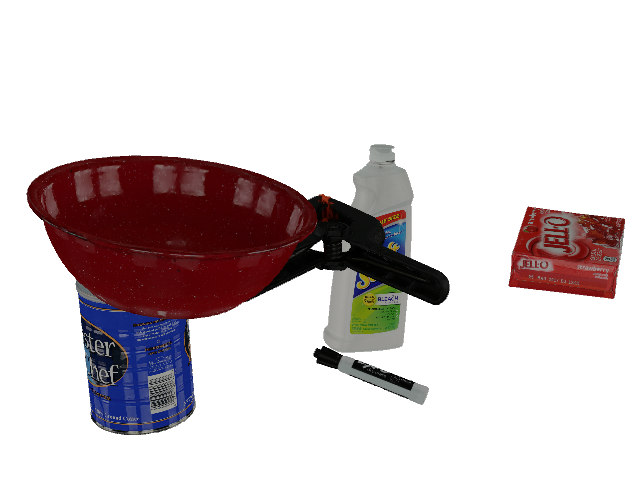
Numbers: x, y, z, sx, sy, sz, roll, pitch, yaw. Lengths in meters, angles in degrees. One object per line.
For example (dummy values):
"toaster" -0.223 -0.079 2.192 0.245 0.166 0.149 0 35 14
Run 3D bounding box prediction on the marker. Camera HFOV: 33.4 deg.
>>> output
"marker" 0.050 0.135 1.073 0.121 0.020 0.020 21 4 12

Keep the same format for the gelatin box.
"gelatin box" 0.179 0.007 0.769 0.073 0.030 0.089 8 25 16

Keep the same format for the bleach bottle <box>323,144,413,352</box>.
"bleach bottle" 0.061 0.008 1.309 0.102 0.251 0.068 -2 16 -18

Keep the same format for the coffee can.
"coffee can" -0.174 0.099 1.018 0.103 0.140 0.103 -2 20 0

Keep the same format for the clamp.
"clamp" 0.019 0.007 0.878 0.164 0.036 0.210 4 19 2

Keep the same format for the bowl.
"bowl" -0.085 0.001 0.607 0.162 0.055 0.162 7 20 -3
